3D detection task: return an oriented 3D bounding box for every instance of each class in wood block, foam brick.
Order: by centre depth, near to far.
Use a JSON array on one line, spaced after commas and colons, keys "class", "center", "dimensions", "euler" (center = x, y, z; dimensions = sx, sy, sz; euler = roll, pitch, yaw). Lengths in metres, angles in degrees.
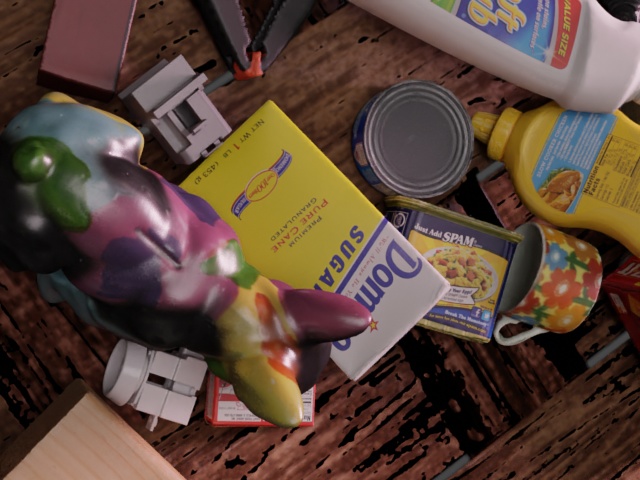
[{"class": "wood block", "center": [-0.112, 0.195, 0.693], "dimensions": [0.206, 0.091, 0.090], "euler": [46, 77, -10]}, {"class": "foam brick", "center": [-0.154, -0.136, 0.707], "dimensions": [0.051, 0.053, 0.078], "euler": [13, 84, -16]}]

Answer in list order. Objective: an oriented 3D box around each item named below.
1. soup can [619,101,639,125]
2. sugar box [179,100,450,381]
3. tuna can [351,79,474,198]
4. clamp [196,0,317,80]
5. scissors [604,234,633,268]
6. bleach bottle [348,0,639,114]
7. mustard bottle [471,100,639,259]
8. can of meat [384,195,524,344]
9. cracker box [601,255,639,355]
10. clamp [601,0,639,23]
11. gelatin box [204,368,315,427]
[{"class": "soup can", "center": [0.283, -0.099, 0.826], "dimensions": [0.102, 0.069, 0.068], "euler": [-5, 90, -16]}, {"class": "sugar box", "center": [-0.005, 0.001, 0.721], "dimensions": [0.093, 0.048, 0.176], "euler": [-44, 81, -1]}, {"class": "tuna can", "center": [0.067, -0.072, 0.779], "dimensions": [0.086, 0.034, 0.086], "euler": [0, 89, -17]}, {"class": "clamp", "center": [-0.051, -0.220, 0.743], "dimensions": [0.164, 0.036, 0.210], "euler": [12, 87, -23]}, {"class": "scissors", "center": [0.293, -0.047, 0.853], "dimensions": [0.096, 0.016, 0.201], "euler": [42, 79, -17]}, {"class": "bleach bottle", "center": [0.136, -0.167, 0.752], "dimensions": [0.251, 0.068, 0.102], "euler": [27, 84, 2]}, {"class": "mustard bottle", "center": [0.198, -0.051, 0.775], "dimensions": [0.192, 0.058, 0.096], "euler": [24, 88, 17]}, {"class": "can of meat", "center": [0.086, 0.023, 0.772], "dimensions": [0.102, 0.057, 0.084], "euler": [17, 86, -15]}, {"class": "cracker box", "center": [0.349, 0.041, 0.833], "dimensions": [0.213, 0.072, 0.164], "euler": [-36, 105, -14]}, {"class": "clamp", "center": [0.233, -0.157, 0.777], "dimensions": [0.039, 0.172, 0.120], "euler": [-32, 114, -50]}, {"class": "gelatin box", "center": [-0.041, 0.086, 0.747], "dimensions": [0.073, 0.030, 0.089], "euler": [4, 87, -18]}]
